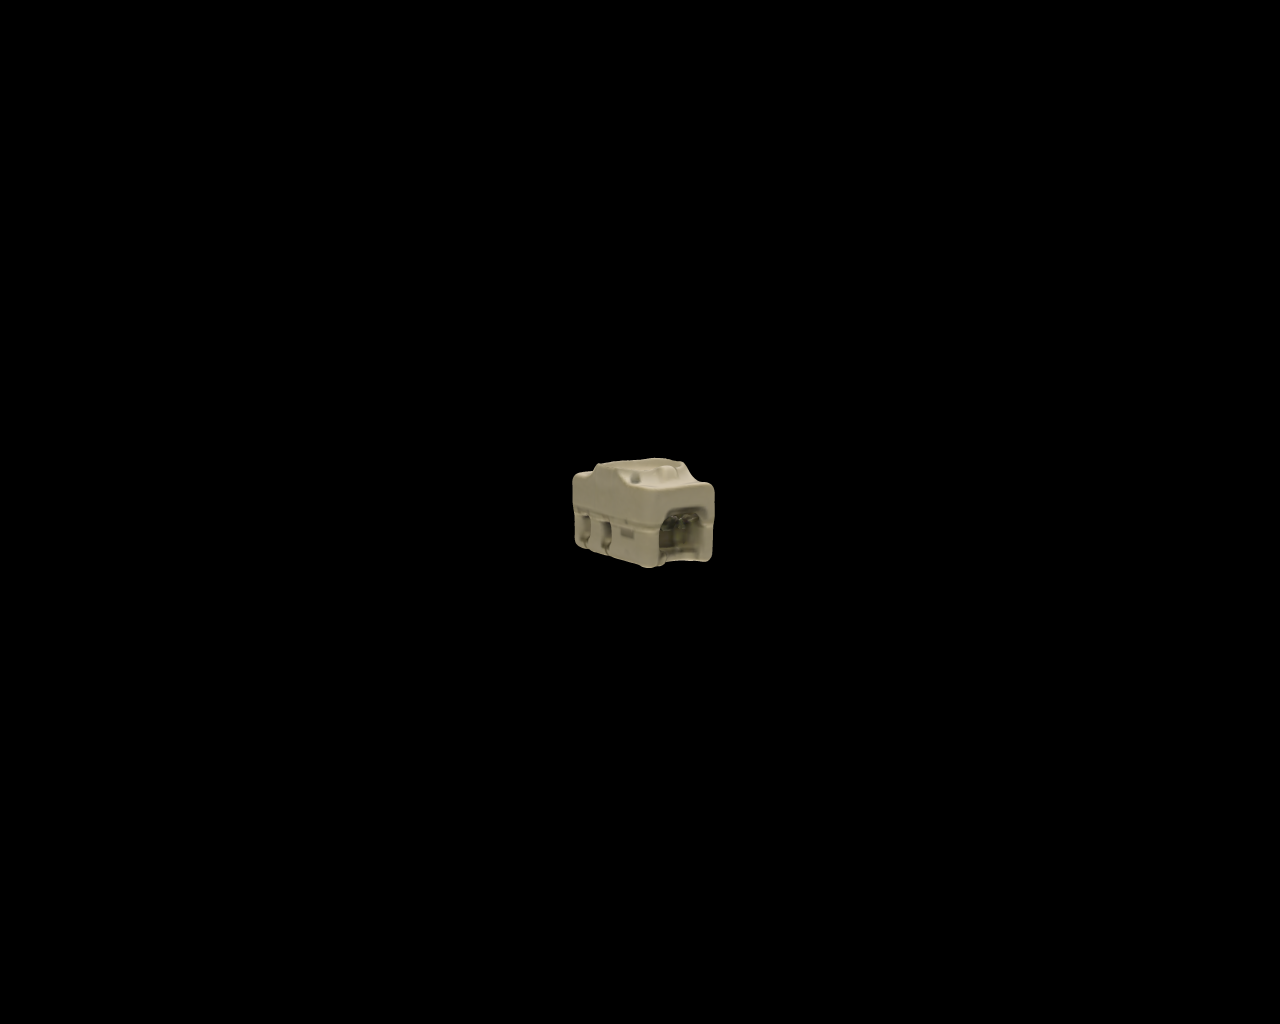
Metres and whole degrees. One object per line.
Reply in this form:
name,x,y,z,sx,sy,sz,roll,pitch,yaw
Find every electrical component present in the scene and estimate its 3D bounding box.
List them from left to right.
electrical component,0.001,-0.003,0.650,0.050,0.055,0.089,-6,11,-31
